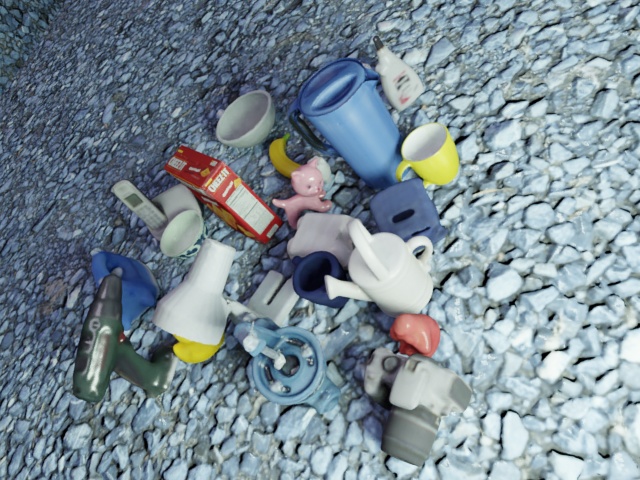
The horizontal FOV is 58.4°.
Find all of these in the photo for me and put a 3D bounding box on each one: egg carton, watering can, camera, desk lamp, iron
[{"bbox_3d":[0.010,0.004,1.070,0.149,0.070,0.107,5,62,38],"label":"egg carton"},{"bbox_3d":[0.089,0.043,0.893,0.173,0.195,0.100,-47,44,-2],"label":"watering can"},{"bbox_3d":[0.118,0.231,0.800,0.142,0.101,0.137,8,64,39],"label":"camera"},{"bbox_3d":[-0.166,0.105,1.018,0.117,0.214,0.203,20,72,43],"label":"desk lamp"},{"bbox_3d":[-0.467,0.083,1.304,0.118,0.142,0.257,-44,44,0],"label":"iron"}]

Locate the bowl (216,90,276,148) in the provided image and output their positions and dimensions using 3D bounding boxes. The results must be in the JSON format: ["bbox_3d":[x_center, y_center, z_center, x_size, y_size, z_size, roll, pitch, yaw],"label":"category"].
[{"bbox_3d":[-0.170,-0.285,1.412,0.167,0.075,0.167,-19,49,24],"label":"bowl"}]

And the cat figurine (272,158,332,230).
[{"bbox_3d":[-0.037,-0.099,1.145,0.127,0.118,0.067,-36,45,9],"label":"cat figurine"}]

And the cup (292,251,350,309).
[{"bbox_3d":[0.004,0.074,1.004,0.092,0.095,0.117,-51,44,-7],"label":"cup"}]

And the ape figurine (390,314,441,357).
[{"bbox_3d":[0.138,0.139,0.860,0.076,0.092,0.077,-40,44,4],"label":"ape figurine"}]

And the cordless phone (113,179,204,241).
[{"bbox_3d":[-0.375,-0.091,1.336,0.147,0.186,0.094,-30,46,14],"label":"cordless phone"}]

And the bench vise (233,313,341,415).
[{"bbox_3d":[-0.085,0.178,0.900,0.206,0.220,0.121,14,68,42],"label":"bench vise"}]

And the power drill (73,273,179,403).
[{"bbox_3d":[-0.369,0.207,1.092,0.075,0.209,0.229,-8,54,31],"label":"power drill"}]

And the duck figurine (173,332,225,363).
[{"bbox_3d":[-0.249,0.188,1.108,0.104,0.086,0.077,-31,46,14],"label":"duck figurine"}]

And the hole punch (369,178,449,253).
[{"bbox_3d":[0.150,-0.039,0.985,0.108,0.091,0.101,-25,47,19],"label":"hole punch"}]

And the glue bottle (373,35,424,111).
[{"bbox_3d":[0.146,-0.344,1.155,0.078,0.174,0.037,-45,44,-1],"label":"glue bottle"}]
